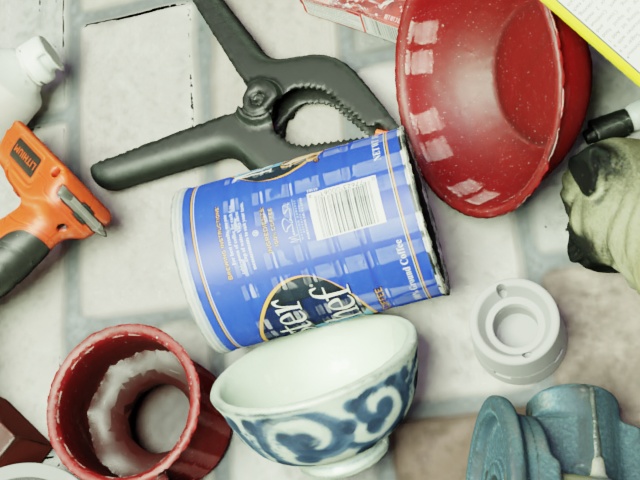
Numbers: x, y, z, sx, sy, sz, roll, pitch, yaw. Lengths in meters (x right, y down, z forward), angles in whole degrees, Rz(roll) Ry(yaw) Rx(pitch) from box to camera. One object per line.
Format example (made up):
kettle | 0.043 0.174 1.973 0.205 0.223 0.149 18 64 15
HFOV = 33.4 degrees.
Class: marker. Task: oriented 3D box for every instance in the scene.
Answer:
marker | 0.217 -0.085 0.643 0.121 0.020 0.020 -23 68 7

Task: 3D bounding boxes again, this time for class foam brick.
foam brick | -0.218 0.141 0.667 0.053 0.051 0.078 35 84 22

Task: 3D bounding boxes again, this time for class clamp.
clamp | -0.038 -0.095 0.705 0.210 0.036 0.164 10 75 20

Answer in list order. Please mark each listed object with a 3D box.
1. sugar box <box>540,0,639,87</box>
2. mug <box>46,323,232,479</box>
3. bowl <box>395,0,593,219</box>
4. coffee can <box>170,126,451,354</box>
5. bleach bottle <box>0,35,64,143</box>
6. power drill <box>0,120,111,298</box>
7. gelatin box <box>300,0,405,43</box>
sugar box | 0.198 -0.089 0.552 0.176 0.093 0.048 44 121 -1
mug | -0.097 0.114 0.627 0.093 0.081 0.117 -28 67 5
bowl | 0.108 -0.096 0.626 0.055 0.162 0.162 -9 65 -27
coffee can | -0.004 0.001 0.629 0.140 0.102 0.103 -15 69 9
bleach bottle | -0.291 -0.065 0.727 0.251 0.102 0.068 -31 68 5
power drill | -0.240 0.010 0.700 0.187 0.057 0.185 -46 47 -7
gelatin box | 0.039 -0.177 0.715 0.089 0.030 0.073 23 79 20
